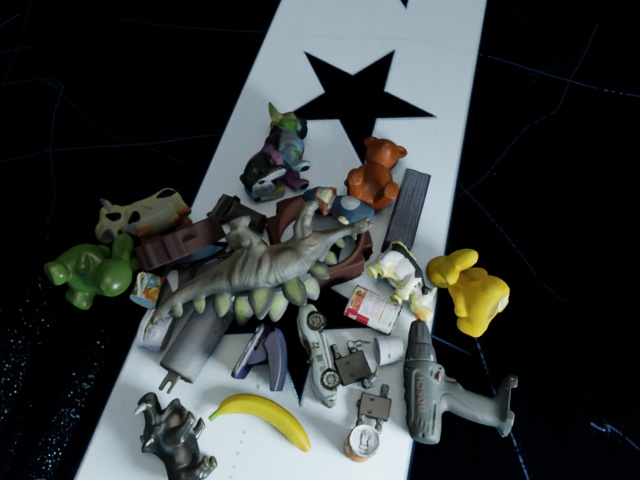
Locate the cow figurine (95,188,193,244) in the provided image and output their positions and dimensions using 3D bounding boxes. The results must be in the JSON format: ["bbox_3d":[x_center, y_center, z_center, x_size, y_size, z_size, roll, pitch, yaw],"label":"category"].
[{"bbox_3d":[-0.387,-0.051,1.154,0.195,0.085,0.127,-28,65,-19],"label":"cow figurine"}]

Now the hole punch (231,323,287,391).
[{"bbox_3d":[-0.095,0.221,1.001,0.092,0.142,0.116,23,78,12],"label":"hole punch"}]

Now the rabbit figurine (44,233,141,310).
[{"bbox_3d":[-0.421,0.068,1.057,0.170,0.121,0.159,9,38,39],"label":"rabbit figurine"}]

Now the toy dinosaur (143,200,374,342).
[{"bbox_3d":[-0.117,0.055,1.015,0.472,0.105,0.198,-18,74,-3],"label":"toy dinosaur"}]

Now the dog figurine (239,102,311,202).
[{"bbox_3d":[-0.107,-0.211,1.239,0.192,0.108,0.219,-17,60,-7],"label":"dog figurine"}]

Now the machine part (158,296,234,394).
[{"bbox_3d":[-0.231,0.185,1.040,0.079,0.079,0.243,26,64,11],"label":"machine part"}]

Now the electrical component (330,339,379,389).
[{"bbox_3d":[0.069,0.240,1.040,0.078,0.045,0.102,-11,63,-9],"label":"electrical component"}]

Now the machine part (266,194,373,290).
[{"bbox_3d":[-0.002,-0.003,1.142,0.201,0.087,0.201,-16,66,-11],"label":"machine part"}]

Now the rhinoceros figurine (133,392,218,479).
[{"bbox_3d":[-0.262,0.355,0.959,0.112,0.073,0.190,-32,69,-5],"label":"rhinoceros figurine"}]

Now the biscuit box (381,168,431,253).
[{"bbox_3d":[0.191,-0.059,1.192,0.063,0.059,0.202,18,63,6],"label":"biscuit box"}]

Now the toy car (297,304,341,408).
[{"bbox_3d":[-0.005,0.221,1.031,0.056,0.073,0.202,-9,63,-11],"label":"toy car"}]

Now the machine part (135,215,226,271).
[{"bbox_3d":[-0.280,0.004,1.076,0.179,0.179,0.056,-24,98,-14],"label":"machine part"}]

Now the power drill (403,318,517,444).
[{"bbox_3d":[0.259,0.271,1.012,0.207,0.086,0.232,13,64,0],"label":"power drill"}]

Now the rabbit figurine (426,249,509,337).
[{"bbox_3d":[0.280,0.090,1.083,0.122,0.162,0.173,-44,54,-9],"label":"rabbit figurine"}]

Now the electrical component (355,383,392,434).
[{"bbox_3d":[0.101,0.315,1.015,0.063,0.021,0.094,13,63,6],"label":"electrical component"}]

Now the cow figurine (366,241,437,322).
[{"bbox_3d":[0.183,0.086,1.104,0.098,0.068,0.167,-42,90,-25],"label":"cow figurine"}]

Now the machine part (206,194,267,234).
[{"bbox_3d":[-0.177,-0.056,1.186,0.139,0.039,0.084,24,59,22],"label":"machine part"}]

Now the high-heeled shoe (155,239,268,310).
[{"bbox_3d":[-0.209,0.072,1.082,0.145,0.086,0.249,11,44,22],"label":"high-heeled shoe"}]

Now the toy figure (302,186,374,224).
[{"bbox_3d":[0.035,-0.073,1.103,0.155,0.057,0.064,25,26,12],"label":"toy figure"}]

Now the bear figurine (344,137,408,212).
[{"bbox_3d":[0.134,-0.164,1.210,0.120,0.132,0.196,23,70,2],"label":"bear figurine"}]
